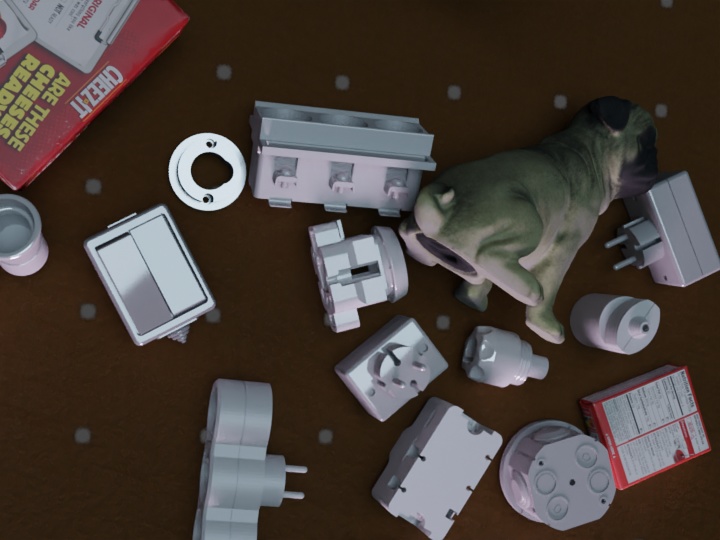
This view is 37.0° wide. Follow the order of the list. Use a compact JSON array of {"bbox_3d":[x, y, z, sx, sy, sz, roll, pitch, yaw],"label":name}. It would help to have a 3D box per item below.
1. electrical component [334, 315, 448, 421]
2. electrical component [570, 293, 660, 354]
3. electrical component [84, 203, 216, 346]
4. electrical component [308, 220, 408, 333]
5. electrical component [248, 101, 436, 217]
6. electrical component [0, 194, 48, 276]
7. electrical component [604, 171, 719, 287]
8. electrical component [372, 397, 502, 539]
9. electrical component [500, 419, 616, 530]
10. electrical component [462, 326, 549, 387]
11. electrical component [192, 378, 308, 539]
[{"bbox_3d":[0.027,0.072,0.779,0.066,0.077,0.047,-39,100,-10],"label":"electrical component"},{"bbox_3d":[0.197,0.041,0.819,0.043,0.081,0.043,0,92,-14],"label":"electrical component"},{"bbox_3d":[-0.142,0.008,0.742,0.062,0.061,0.096,-28,98,-12],"label":"electrical component"},{"bbox_3d":[0.000,0.000,0.780,0.057,0.058,0.078,-14,95,-11],"label":"electrical component"},{"bbox_3d":[-0.016,-0.079,0.769,0.121,0.078,0.063,4,112,-14],"label":"electrical component"},{"bbox_3d":[-0.230,-0.020,0.716,0.044,0.065,0.044,2,75,-7],"label":"electrical component"},{"bbox_3d":[0.228,-0.025,0.843,0.076,0.047,0.083,-24,98,-10],"label":"electrical component"},{"bbox_3d":[0.055,0.145,0.799,0.050,0.056,0.089,35,83,-13],"label":"electrical component"},{"bbox_3d":[0.152,0.158,0.827,0.080,0.051,0.080,0,92,-15],"label":"electrical component"},{"bbox_3d":[0.112,0.068,0.818,0.062,0.043,0.043,14,88,-15],"label":"electrical component"},{"bbox_3d":[-0.074,0.149,0.768,0.074,0.052,0.138,7,90,-15],"label":"electrical component"}]
